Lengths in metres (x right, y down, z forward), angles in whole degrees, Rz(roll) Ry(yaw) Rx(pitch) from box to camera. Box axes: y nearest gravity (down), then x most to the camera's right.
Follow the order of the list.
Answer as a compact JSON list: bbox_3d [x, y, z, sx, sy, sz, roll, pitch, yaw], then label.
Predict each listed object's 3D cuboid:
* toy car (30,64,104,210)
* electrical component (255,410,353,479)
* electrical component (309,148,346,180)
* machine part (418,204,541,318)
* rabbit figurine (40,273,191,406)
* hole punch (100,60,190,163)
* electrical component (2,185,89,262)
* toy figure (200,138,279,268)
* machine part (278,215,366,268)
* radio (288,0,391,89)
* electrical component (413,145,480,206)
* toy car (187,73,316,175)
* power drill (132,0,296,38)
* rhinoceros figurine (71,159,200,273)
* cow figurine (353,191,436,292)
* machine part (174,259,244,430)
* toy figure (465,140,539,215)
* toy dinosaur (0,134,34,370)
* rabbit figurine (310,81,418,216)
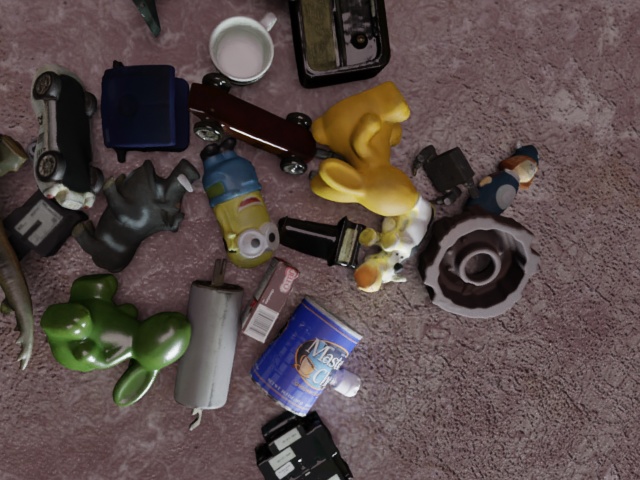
[{"bbox_3d":[-0.328,-0.133,0.691,0.056,0.073,0.201,-19,71,22],"label":"toy car"},{"bbox_3d":[-0.030,0.325,0.806,0.115,0.058,0.134,-29,97,-10],"label":"electrical component"},{"bbox_3d":[0.032,-0.103,0.814,0.094,0.021,0.063,15,88,-8],"label":"electrical component"},{"bbox_3d":[0.238,0.034,0.817,0.179,0.056,0.179,-2,113,-4],"label":"machine part"},{"bbox_3d":[-0.258,0.138,0.712,0.170,0.121,0.158,5,109,4],"label":"rabbit figurine"},{"bbox_3d":[-0.240,-0.177,0.729,0.116,0.092,0.142,-1,97,-7],"label":"hole punch"},{"bbox_3d":[-0.385,-0.010,0.728,0.075,0.048,0.119,38,86,-9],"label":"electrical component"},{"bbox_3d":[-0.115,-0.049,0.761,0.082,0.089,0.180,-22,88,-12],"label":"toy figure"},{"bbox_3d":[-0.002,-0.002,0.806,0.139,0.039,0.084,10,99,-13],"label":"machine part"},{"bbox_3d":[0.022,-0.344,0.774,0.131,0.073,0.229,-8,95,-9],"label":"radio"},{"bbox_3d":[0.189,-0.098,0.823,0.045,0.078,0.102,-38,105,-31],"label":"electrical component"},{"bbox_3d":[-0.092,-0.156,0.743,0.202,0.053,0.089,16,71,-34],"label":"toy car"},{"bbox_3d":[-0.161,-0.363,0.716,0.207,0.086,0.232,-36,81,2],"label":"power drill"},{"bbox_3d":[-0.248,-0.041,0.740,0.112,0.073,0.190,41,85,-8],"label":"rhinoceros figurine"},{"bbox_3d":[0.113,0.006,0.810,0.098,0.068,0.167,27,89,-46],"label":"cow figurine"},{"bbox_3d":[-0.157,0.146,0.764,0.079,0.079,0.243,8,92,-11],"label":"machine part"},{"bbox_3d":[0.296,-0.091,0.848,0.154,0.064,0.058,-45,55,-5],"label":"toy figure"},{"bbox_3d":[-0.468,-0.061,0.667,0.198,0.105,0.471,-41,83,10],"label":"toy dinosaur"},{"bbox_3d":[0.068,-0.109,0.741,0.162,0.122,0.173,-21,81,-17],"label":"rabbit figurine"}]
